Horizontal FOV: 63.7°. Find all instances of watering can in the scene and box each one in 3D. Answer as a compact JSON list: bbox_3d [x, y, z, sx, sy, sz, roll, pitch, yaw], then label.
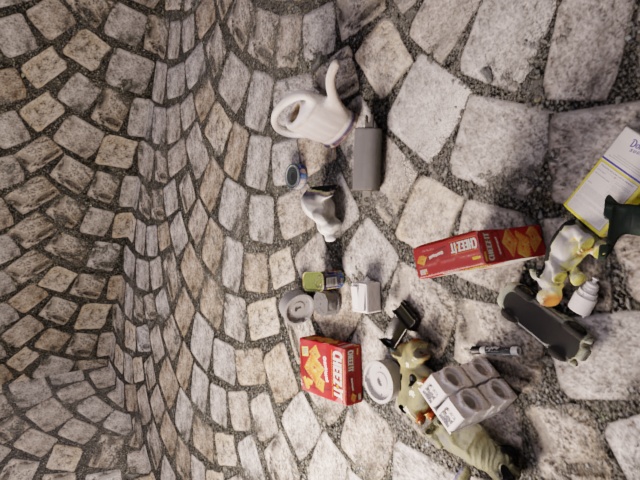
[{"bbox_3d":[0.012,-0.358,1.421,0.343,0.223,0.106,-26,54,50],"label":"watering can"}]

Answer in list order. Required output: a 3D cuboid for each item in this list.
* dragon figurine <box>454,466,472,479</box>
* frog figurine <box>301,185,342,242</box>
[{"bbox_3d":[0.329,0.720,1.152,0.245,0.123,0.402,35,121,27],"label":"dragon figurine"},{"bbox_3d":[0.005,-0.077,1.521,0.139,0.123,0.157,-103,13,-72],"label":"frog figurine"}]
